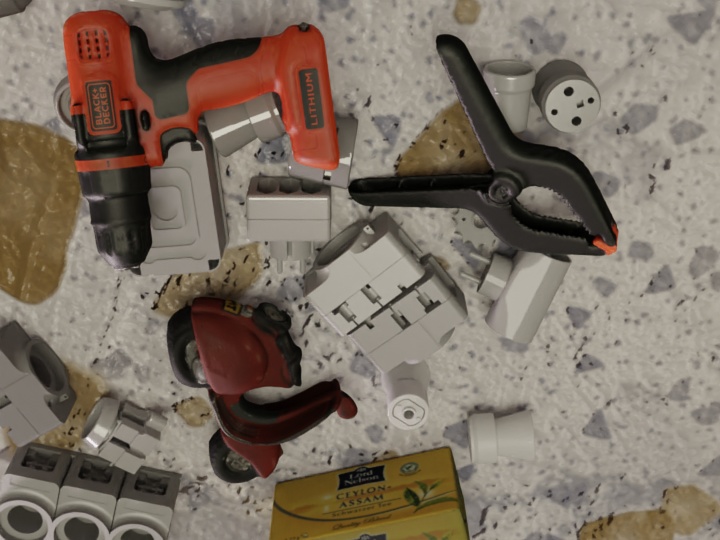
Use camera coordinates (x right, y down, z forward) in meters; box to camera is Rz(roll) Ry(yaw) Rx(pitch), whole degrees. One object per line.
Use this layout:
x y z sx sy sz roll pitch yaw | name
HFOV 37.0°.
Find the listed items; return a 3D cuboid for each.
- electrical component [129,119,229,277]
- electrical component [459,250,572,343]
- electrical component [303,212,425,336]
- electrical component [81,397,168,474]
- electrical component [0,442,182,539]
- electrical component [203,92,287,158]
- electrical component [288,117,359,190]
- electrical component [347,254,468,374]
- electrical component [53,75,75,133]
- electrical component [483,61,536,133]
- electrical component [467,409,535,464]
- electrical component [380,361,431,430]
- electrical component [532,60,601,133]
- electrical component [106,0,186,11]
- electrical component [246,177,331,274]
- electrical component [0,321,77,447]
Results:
-0.149 -0.058 0.849 0.078 0.057 0.113 -4 114 2 | electrical component
0.122 0.010 0.888 0.079 0.043 0.077 24 108 0 | electrical component
0.000 0.000 0.879 0.089 0.050 0.055 -38 110 15 | electrical component
-0.211 0.142 0.946 0.055 0.048 0.066 31 111 -21 | electrical component
-0.247 0.222 0.972 0.150 0.061 0.089 13 113 -6 | electrical component
-0.087 -0.117 0.830 0.055 0.045 0.045 -19 113 8 | electrical component
-0.029 -0.093 0.836 0.047 0.055 0.055 9 114 -1 | electrical component
0.041 0.040 0.897 0.089 0.050 0.055 -35 110 15 | electrical component
-0.205 -0.130 0.817 0.048 0.055 0.066 6 114 -3 | electrical component
0.113 -0.133 0.827 0.040 0.040 0.046 0 119 0 | electrical component
0.124 0.147 0.950 0.055 0.045 0.045 -4 114 2 | electrical component
0.040 0.106 0.919 0.044 0.065 0.044 0 114 0 | electrical component
0.157 -0.132 0.818 0.045 0.055 0.045 0 114 0 | electrical component
-0.161 -0.217 0.766 0.080 0.080 0.051 12 108 -6 | electrical component
-0.056 -0.032 0.867 0.066 0.047 0.076 0 114 -1 | electrical component
-0.290 0.096 0.921 0.056 0.050 0.089 -29 111 12 | electrical component
